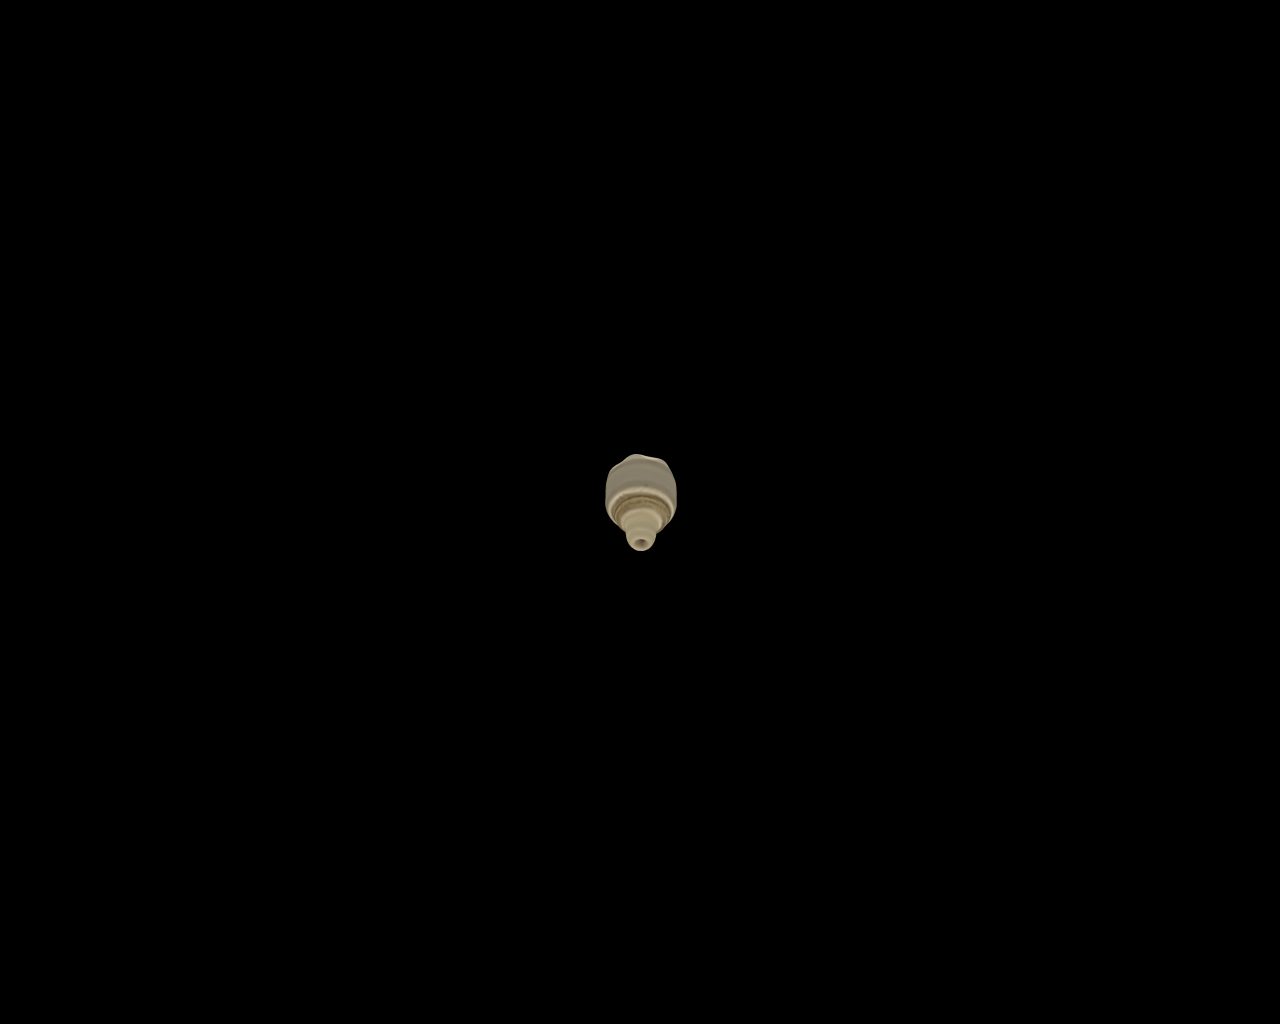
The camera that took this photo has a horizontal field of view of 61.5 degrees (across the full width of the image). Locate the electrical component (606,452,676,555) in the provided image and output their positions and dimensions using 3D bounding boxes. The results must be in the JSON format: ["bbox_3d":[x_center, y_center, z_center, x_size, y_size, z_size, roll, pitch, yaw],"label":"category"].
[{"bbox_3d":[0.001,-0.003,0.650,0.043,0.062,0.043,0,-44,0],"label":"electrical component"}]
